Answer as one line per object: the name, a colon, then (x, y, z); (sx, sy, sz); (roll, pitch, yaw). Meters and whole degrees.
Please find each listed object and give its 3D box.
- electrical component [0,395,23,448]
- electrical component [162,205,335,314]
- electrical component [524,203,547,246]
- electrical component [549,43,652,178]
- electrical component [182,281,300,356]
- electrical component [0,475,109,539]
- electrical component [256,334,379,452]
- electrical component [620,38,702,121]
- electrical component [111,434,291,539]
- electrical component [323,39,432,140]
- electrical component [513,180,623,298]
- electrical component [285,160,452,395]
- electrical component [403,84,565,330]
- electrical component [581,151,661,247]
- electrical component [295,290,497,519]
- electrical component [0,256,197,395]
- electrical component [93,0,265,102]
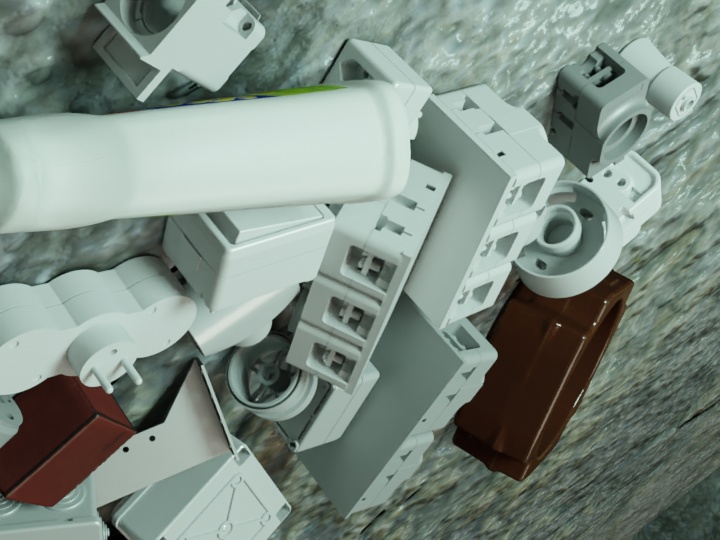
electrical component: (-0.233, 0.094, 0.630); (0.055, 0.045, 0.045); (-43, 153, 3)
electrical component: (-0.062, -0.027, 0.652); (0.096, 0.061, 0.061); (-19, 146, -36)
electrical component: (0.108, -0.041, 0.869); (0.079, 0.043, 0.077); (-41, 153, -2)
electrical component: (0.189, -0.121, 0.842); (0.050, 0.055, 0.089); (-33, 152, -16)
electrical component: (-0.081, 0.026, 0.724); (0.077, 0.044, 0.079); (-35, 152, -12)
electrical component: (-0.221, 0.187, 0.731); (0.100, 0.048, 0.099); (-3, 126, -15)
electrical component: (-0.035, 0.098, 0.870); (0.061, 0.061, 0.096); (-9, 139, -46)
electrical component: (0.236, -0.148, 0.850); (0.044, 0.065, 0.044); (-30, 147, -22)
electrical component: (-0.123, 0.191, 0.849); (0.108, 0.056, 0.108); (-47, 139, -20)
electrical component: (0.010, -0.091, 0.665); (0.076, 0.047, 0.083); (-3, 134, -50)
electrical component: (0.174, -0.026, 0.922); (0.099, 0.099, 0.064); (-43, 147, 4)
electrical component: (0.000, 0.000, 0.739); (0.150, 0.062, 0.089); (111, 5, -46)
electrical component: (0.075, -0.045, 0.769); (0.062, 0.089, 0.150); (-20, 146, -35)
electrical component: (0.229, -0.056, 0.990); (0.095, 0.053, 0.059); (-40, 153, -2)
electrical component: (0.021, 0.102, 0.900); (0.060, 0.105, 0.186); (-4, 135, -50)
electrical component: (-0.154, 0.042, 0.622); (0.138, 0.073, 0.052); (-14, 143, -41)
electrical component: (-0.082, -0.119, 0.513); (0.081, 0.042, 0.064); (-46, 154, 11)
